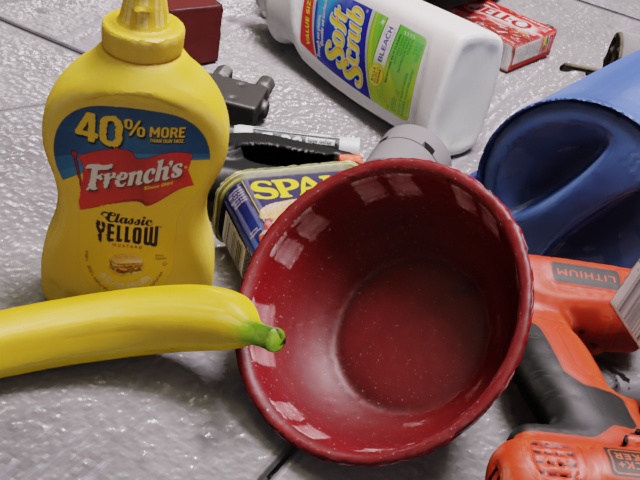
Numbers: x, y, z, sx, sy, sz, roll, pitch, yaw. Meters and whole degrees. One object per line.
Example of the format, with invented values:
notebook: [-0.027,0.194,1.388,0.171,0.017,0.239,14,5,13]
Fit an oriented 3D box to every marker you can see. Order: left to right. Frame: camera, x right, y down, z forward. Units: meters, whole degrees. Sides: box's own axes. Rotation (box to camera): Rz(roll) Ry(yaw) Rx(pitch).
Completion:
marker: [-0.032,-0.072,0.779,0.121,0.020,0.020,7,34,-5]

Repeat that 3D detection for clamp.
clamp: [-0.076,-0.053,0.721,0.209,0.036,0.165,-1,27,-23]

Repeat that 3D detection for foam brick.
foam brick: [-0.122,-0.185,0.892,0.051,0.053,0.078,-13,40,-31]

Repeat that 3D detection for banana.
banana: [-0.117,0.047,0.542,0.198,0.037,0.069,-7,2,-1]

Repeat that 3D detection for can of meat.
can of meat: [-0.004,0.001,0.646,0.102,0.057,0.084,-6,40,-22]

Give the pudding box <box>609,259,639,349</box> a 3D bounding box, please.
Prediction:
pudding box: [0.214,0.059,0.541,0.090,0.039,0.113,7,37,-21]

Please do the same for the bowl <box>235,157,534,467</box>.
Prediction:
bowl: [0.038,0.041,0.553,0.162,0.162,0.055,36,-3,33]

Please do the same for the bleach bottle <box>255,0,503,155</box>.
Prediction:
bleach bottle: [0.030,-0.161,0.873,0.067,0.103,0.251,-6,28,-42]

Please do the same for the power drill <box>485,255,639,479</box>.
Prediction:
power drill: [0.166,0.086,0.562,0.184,0.057,0.187,9,32,-9]

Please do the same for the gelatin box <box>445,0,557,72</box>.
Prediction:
gelatin box: [0.164,-0.195,1.002,0.089,0.030,0.073,34,40,30]

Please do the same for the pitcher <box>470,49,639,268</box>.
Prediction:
pitcher: [0.207,-0.062,0.745,0.149,0.145,0.242,37,37,16]

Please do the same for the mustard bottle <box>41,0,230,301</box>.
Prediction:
mustard bottle: [-0.097,-0.045,0.565,0.096,0.192,0.058,7,34,-5]
